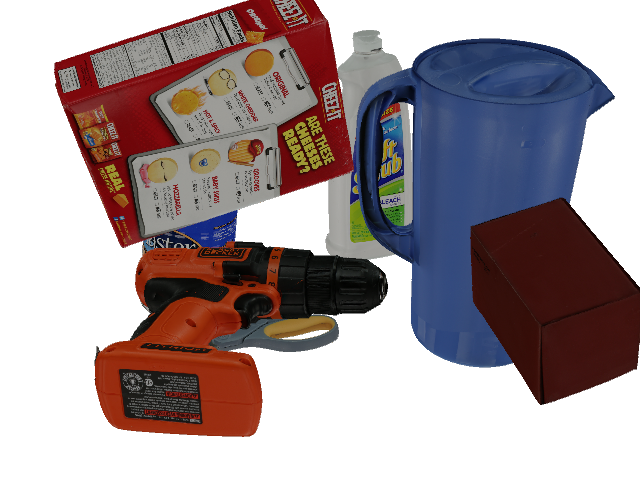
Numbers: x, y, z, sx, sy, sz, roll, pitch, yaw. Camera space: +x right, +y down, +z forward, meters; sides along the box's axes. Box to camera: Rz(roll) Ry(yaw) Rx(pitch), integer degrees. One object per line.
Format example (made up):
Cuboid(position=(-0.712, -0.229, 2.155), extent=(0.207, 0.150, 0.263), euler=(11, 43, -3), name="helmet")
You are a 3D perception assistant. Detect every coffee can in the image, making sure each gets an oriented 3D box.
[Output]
Cuboid(position=(-0.144, 0.004, 1.168), extent=(0.103, 0.140, 0.103), euler=(5, 26, -3), name="coffee can")

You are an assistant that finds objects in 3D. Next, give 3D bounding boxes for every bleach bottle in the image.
Cuboid(position=(0.050, -0.105, 1.184), extent=(0.102, 0.251, 0.068), euler=(-10, 24, -12), name="bleach bottle")

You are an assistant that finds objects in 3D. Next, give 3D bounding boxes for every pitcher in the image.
Cuboid(position=(0.120, -0.026, 0.831), extent=(0.149, 0.243, 0.144), euler=(24, 37, 34), name="pitcher")

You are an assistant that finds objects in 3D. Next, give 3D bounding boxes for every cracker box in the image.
Cuboid(position=(-0.091, -0.101, 0.881), extent=(0.213, 0.072, 0.164), euler=(-19, -43, -6), name="cracker box")

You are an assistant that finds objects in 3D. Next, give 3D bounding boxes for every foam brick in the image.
Cuboid(position=(0.109, 0.027, 0.502), extent=(0.051, 0.053, 0.078), euler=(-16, 40, -9), name="foam brick")

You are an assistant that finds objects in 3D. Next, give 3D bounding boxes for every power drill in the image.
Cuboid(position=(-0.055, 0.058, 0.712), extent=(0.184, 0.057, 0.187), euler=(0, 22, 11), name="power drill")

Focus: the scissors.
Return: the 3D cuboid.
Cuboid(position=(-0.084, 0.084, 1.005), extent=(0.201, 0.016, 0.096), euler=(-4, 28, -4), name="scissors")
